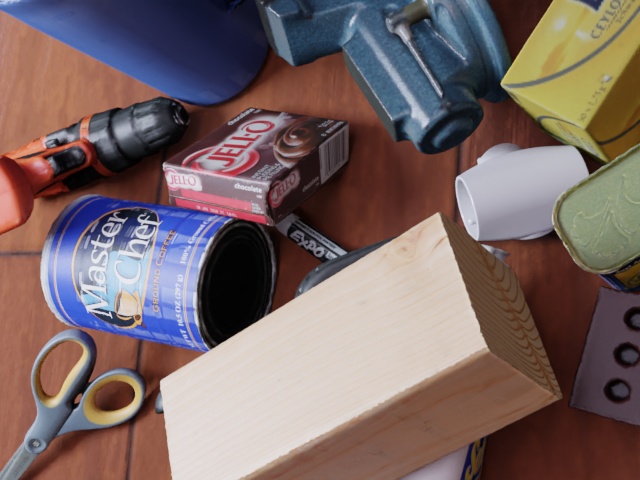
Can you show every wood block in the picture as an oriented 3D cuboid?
[{"bbox_3d":[0.017,0.085,0.610,0.206,0.090,0.091,-32,49,23],"label":"wood block"}]

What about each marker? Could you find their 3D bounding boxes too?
[{"bbox_3d":[-0.005,0.001,0.780,0.121,0.020,0.020,35,94,29],"label":"marker"}]

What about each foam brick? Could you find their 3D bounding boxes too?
[{"bbox_3d":[0.190,0.072,0.644,0.053,0.051,0.078,13,83,28],"label":"foam brick"}]

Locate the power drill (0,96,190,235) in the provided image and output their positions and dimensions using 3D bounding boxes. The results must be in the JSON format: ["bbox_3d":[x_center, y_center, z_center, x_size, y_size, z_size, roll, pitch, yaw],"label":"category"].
[{"bbox_3d":[-0.207,-0.052,0.808,0.185,0.187,0.057,-19,99,24],"label":"power drill"}]

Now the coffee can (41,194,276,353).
[{"bbox_3d":[-0.118,0.024,0.784,0.140,0.102,0.103,8,81,28],"label":"coffee can"}]

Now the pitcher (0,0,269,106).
[{"bbox_3d":[-0.126,-0.183,0.759,0.145,0.242,0.149,-47,62,9],"label":"pitcher"}]

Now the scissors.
[{"bbox_3d":[-0.200,0.156,0.835,0.096,0.016,0.202,18,117,-10],"label":"scissors"}]

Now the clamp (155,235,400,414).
[{"bbox_3d":[0.015,0.089,0.722,0.164,0.036,0.210,42,87,0],"label":"clamp"}]

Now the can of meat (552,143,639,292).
[{"bbox_3d":[0.201,-0.015,0.641,0.102,0.083,0.057,-34,64,16],"label":"can of meat"}]

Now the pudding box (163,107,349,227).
[{"bbox_3d":[-0.043,-0.055,0.764,0.090,0.113,0.039,13,122,28],"label":"pudding box"}]

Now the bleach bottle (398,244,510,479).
[{"bbox_3d":[0.072,0.124,0.661,0.068,0.102,0.251,13,83,23],"label":"bleach bottle"}]
